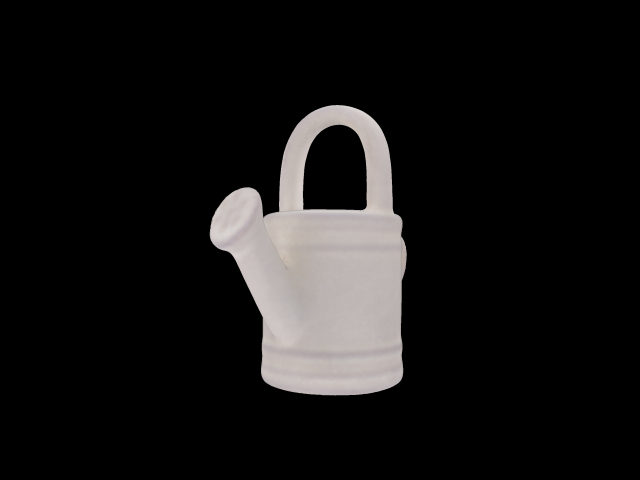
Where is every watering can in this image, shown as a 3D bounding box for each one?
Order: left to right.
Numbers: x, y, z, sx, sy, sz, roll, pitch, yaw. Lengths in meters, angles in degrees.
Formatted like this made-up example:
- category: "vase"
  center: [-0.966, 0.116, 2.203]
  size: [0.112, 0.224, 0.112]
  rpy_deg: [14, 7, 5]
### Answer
- category: "watering can"
  center: [0.005, 0.001, 0.399]
  size: [0.100, 0.194, 0.173]
  rpy_deg: [0, 0, 21]
